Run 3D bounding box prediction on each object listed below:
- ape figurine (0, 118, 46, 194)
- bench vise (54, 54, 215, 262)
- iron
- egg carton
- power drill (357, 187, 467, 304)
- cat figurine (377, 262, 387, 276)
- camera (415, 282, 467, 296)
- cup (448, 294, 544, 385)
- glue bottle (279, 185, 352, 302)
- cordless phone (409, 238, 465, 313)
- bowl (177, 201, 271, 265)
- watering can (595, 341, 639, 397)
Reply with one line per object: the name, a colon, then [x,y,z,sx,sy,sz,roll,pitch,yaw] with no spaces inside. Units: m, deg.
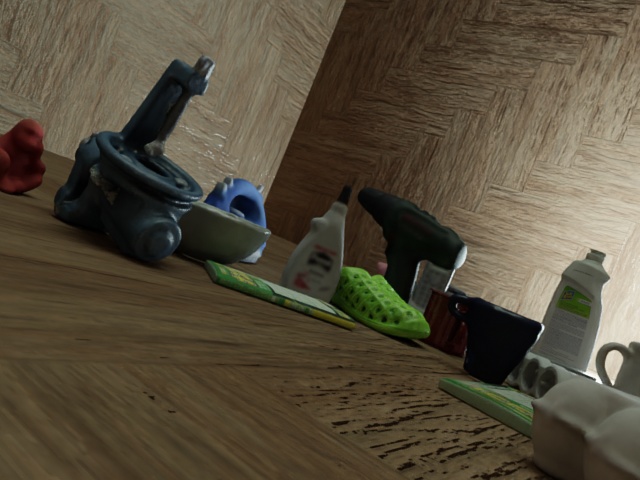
ape figurine: [-0.369,-0.105,0.701,0.075,0.092,0.078,22,0,35]
bench vise: [-0.202,-0.106,0.615,0.206,0.220,0.122,22,0,22]
iron: [-0.156,-0.047,0.976,0.118,0.141,0.259,22,0,10]
egg carton: [0.218,0.146,0.379,0.151,0.069,0.107,22,0,-23]
power drill: [0.125,0.031,0.979,0.228,0.208,0.076,22,0,35]
cat figurine: [0.164,0.095,1.156,0.067,0.118,0.127,22,0,-44]
camera: [0.256,0.141,1.179,0.143,0.101,0.136,22,0,-20]
cup: [0.204,0.125,0.713,0.117,0.095,0.092,22,0,23]
glue bottle: [0.007,0.003,0.808,0.078,0.173,0.037,22,0,-21]
cordless phone: [0.240,0.090,1.023,0.147,0.185,0.094,22,0,12]
bowl: [-0.156,-0.010,0.787,0.167,0.075,0.167,22,0,0]
watering can: [0.429,0.162,0.695,0.173,0.194,0.100,22,0,-16]
